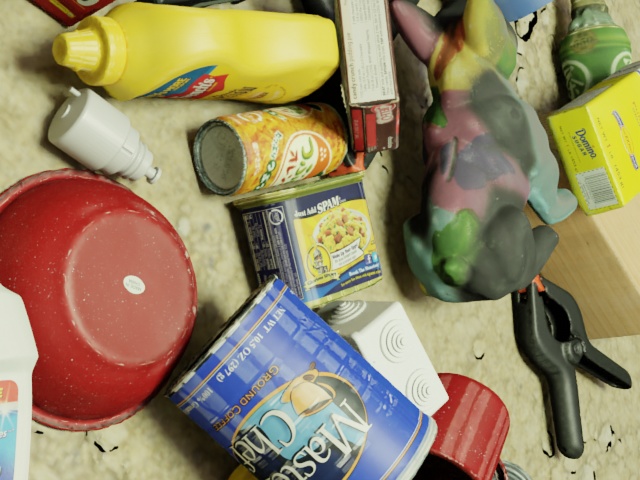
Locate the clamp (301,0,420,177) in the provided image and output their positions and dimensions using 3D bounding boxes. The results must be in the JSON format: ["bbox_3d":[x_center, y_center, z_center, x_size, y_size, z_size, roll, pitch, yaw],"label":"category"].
[{"bbox_3d":[0.016,-0.152,0.831,0.164,0.036,0.210,26,61,-39],"label":"clamp"}]

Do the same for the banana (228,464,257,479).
[{"bbox_3d":[0.002,0.179,0.749,0.197,0.037,0.069,14,91,-41],"label":"banana"}]

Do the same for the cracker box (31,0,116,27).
[{"bbox_3d":[-0.163,-0.268,0.651,0.164,0.072,0.213,34,59,-35],"label":"cracker box"}]

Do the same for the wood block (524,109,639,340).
[{"bbox_3d":[0.247,-0.013,0.995,0.206,0.090,0.090,53,49,-23],"label":"wood block"}]

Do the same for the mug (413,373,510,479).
[{"bbox_3d":[0.103,0.163,0.811,0.117,0.093,0.081,44,48,-14],"label":"mug"}]

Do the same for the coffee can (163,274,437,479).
[{"bbox_3d":[-0.012,0.105,0.668,0.140,0.103,0.102,43,51,-3],"label":"coffee can"}]

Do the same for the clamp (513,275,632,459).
[{"bbox_3d":[0.233,0.102,0.992,0.120,0.039,0.171,-31,103,-45],"label":"clamp"}]

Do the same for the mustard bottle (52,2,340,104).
[{"bbox_3d":[-0.083,-0.118,0.681,0.191,0.096,0.058,-7,88,-46],"label":"mustard bottle"}]

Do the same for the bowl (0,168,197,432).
[{"bbox_3d":[-0.127,0.032,0.635,0.161,0.055,0.162,12,73,-44],"label":"bowl"}]

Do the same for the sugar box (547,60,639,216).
[{"bbox_3d":[0.269,-0.096,0.938,0.175,0.048,0.093,-32,103,-44],"label":"sugar box"}]

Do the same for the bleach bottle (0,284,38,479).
[{"bbox_3d":[-0.197,0.119,0.531,0.102,0.068,0.251,13,73,-37],"label":"bleach bottle"}]

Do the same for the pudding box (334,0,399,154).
[{"bbox_3d":[0.033,-0.129,0.752,0.090,0.039,0.113,80,2,-74],"label":"pudding box"}]

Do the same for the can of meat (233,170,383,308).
[{"bbox_3d":[-0.005,0.001,0.763,0.101,0.058,0.084,-17,95,-45],"label":"can of meat"}]

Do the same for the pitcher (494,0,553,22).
[{"bbox_3d":[0.141,-0.320,0.926,0.242,0.145,0.149,55,33,-18],"label":"pitcher"}]

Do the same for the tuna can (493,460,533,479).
[{"bbox_3d":[0.141,0.224,0.865,0.086,0.034,0.086,14,63,-30],"label":"tuna can"}]
